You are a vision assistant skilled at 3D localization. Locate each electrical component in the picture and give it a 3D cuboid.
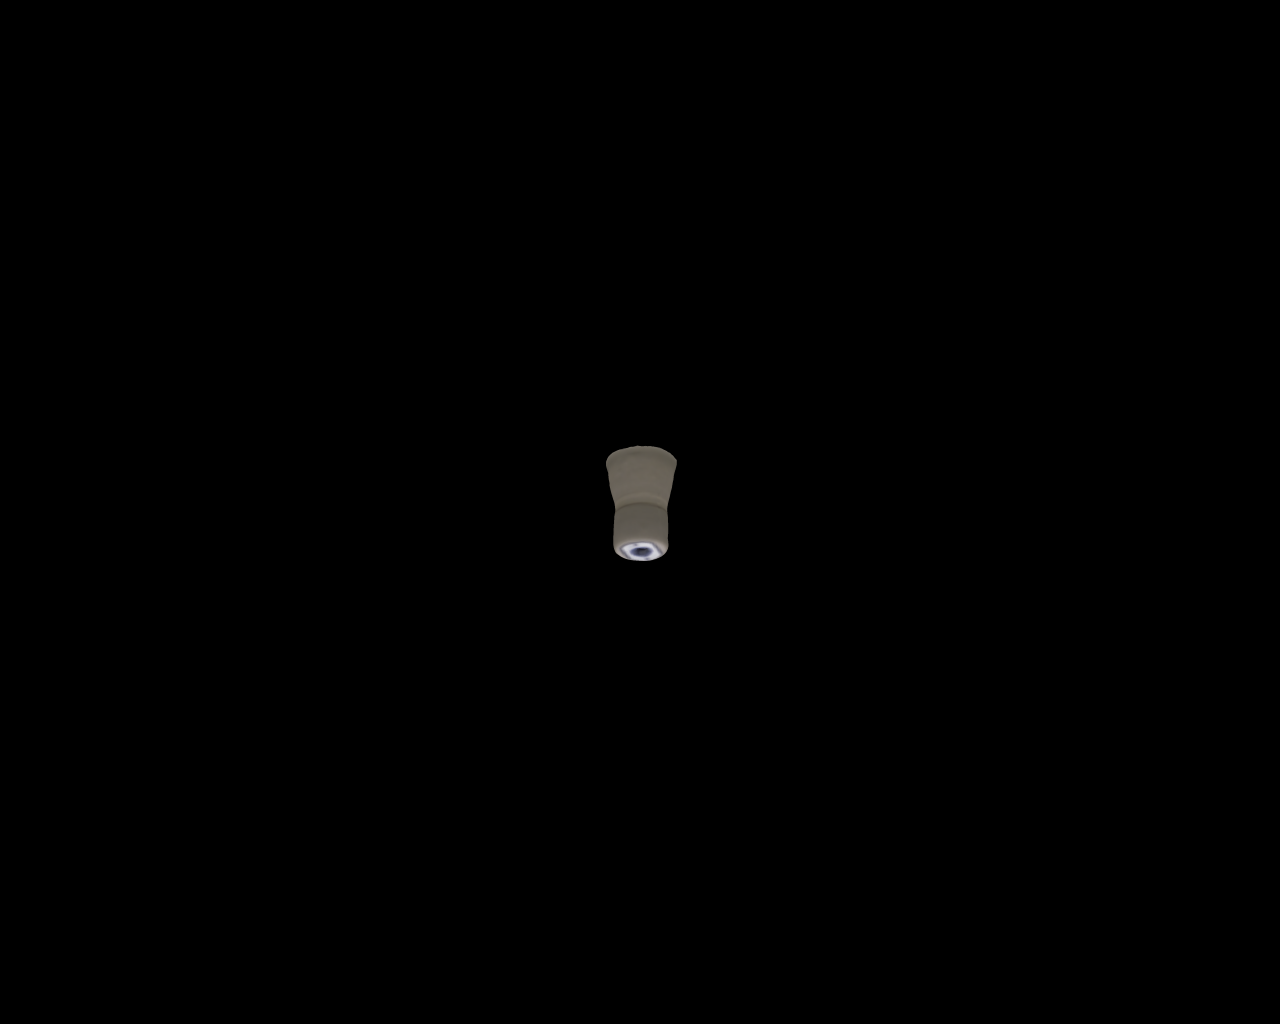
[{"bbox_3d":[0.001,-0.003,0.650,0.044,0.065,0.044,0,-27,0],"label":"electrical component"}]
